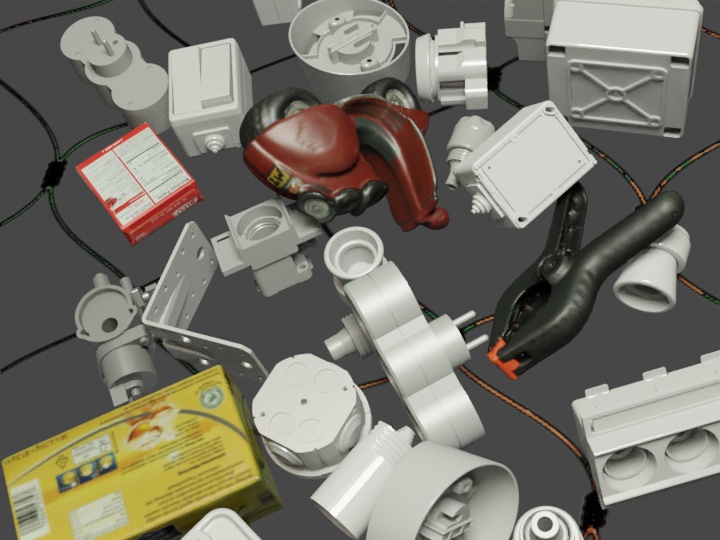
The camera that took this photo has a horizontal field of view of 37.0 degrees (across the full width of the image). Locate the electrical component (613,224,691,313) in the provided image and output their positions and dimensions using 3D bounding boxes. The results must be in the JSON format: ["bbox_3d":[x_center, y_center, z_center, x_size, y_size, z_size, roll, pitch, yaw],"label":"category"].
[{"bbox_3d":[0.211,-0.003,0.775,0.045,0.045,0.055,14,64,19],"label":"electrical component"}]

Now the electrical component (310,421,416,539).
[{"bbox_3d":[0.009,0.140,0.736,0.043,0.043,0.081,35,72,27],"label":"electrical component"}]

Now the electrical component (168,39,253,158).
[{"bbox_3d":[-0.128,-0.144,0.920,0.062,0.061,0.096,-10,59,6],"label":"electrical component"}]

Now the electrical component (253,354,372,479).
[{"bbox_3d":[-0.034,0.103,0.762,0.080,0.051,0.080,-5,59,9],"label":"electrical component"}]

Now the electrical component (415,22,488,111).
[{"bbox_3d":[0.077,-0.168,0.893,0.057,0.058,0.078,-2,60,8],"label":"electrical component"}]

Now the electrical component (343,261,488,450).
[{"bbox_3d":[0.052,0.055,0.745,0.074,0.052,0.138,-28,89,-5],"label":"electrical component"}]

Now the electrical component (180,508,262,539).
[{"bbox_3d":[-0.101,0.211,0.708,0.095,0.059,0.054,-43,61,-14],"label":"electrical component"}]

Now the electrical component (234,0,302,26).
[{"bbox_3d":[-0.098,-0.264,0.970,0.076,0.083,0.047,-5,59,9],"label":"electrical component"}]

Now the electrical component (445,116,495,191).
[{"bbox_3d":[0.085,-0.091,0.860,0.035,0.035,0.061,17,68,21],"label":"electrical component"}]

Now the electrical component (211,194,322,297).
[{"bbox_3d":[-0.069,-0.017,0.831,0.081,0.063,0.042,-23,43,-2],"label":"electrical component"}]

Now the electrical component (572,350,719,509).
[{"bbox_3d":[0.206,0.100,0.701,0.121,0.078,0.063,-17,29,2],"label":"electrical component"}]

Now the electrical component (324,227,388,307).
[{"bbox_3d":[0.000,0.000,0.812,0.045,0.055,0.045,-5,59,9],"label":"electrical component"}]

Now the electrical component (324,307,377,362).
[{"bbox_3d":[0.004,0.045,0.792,0.062,0.043,0.043,-29,59,-4],"label":"electrical component"}]

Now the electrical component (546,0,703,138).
[{"bbox_3d":[0.202,-0.157,0.830,0.109,0.108,0.056,9,65,17],"label":"electrical component"}]

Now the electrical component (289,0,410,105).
[{"bbox_3d":[-0.006,-0.188,0.917,0.099,0.064,0.099,-5,59,9],"label":"electrical component"}]

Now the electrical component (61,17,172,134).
[{"bbox_3d":[-0.219,-0.184,0.955,0.052,0.073,0.138,-41,60,-12],"label":"electrical component"}]

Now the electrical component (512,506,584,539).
[{"bbox_3d":[0.119,0.170,0.683,0.048,0.062,0.048,-5,59,9],"label":"electrical component"}]

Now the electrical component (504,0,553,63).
[{"bbox_3d":[0.151,-0.217,0.886,0.056,0.089,0.050,6,62,15],"label":"electrical component"}]

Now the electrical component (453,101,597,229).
[{"bbox_3d":[0.118,-0.074,0.819,0.096,0.061,0.061,-41,100,-9],"label":"electrical component"}]

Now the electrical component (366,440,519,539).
[{"bbox_3d":[0.051,0.160,0.686,0.064,0.099,0.099,22,67,29],"label":"electrical component"}]
